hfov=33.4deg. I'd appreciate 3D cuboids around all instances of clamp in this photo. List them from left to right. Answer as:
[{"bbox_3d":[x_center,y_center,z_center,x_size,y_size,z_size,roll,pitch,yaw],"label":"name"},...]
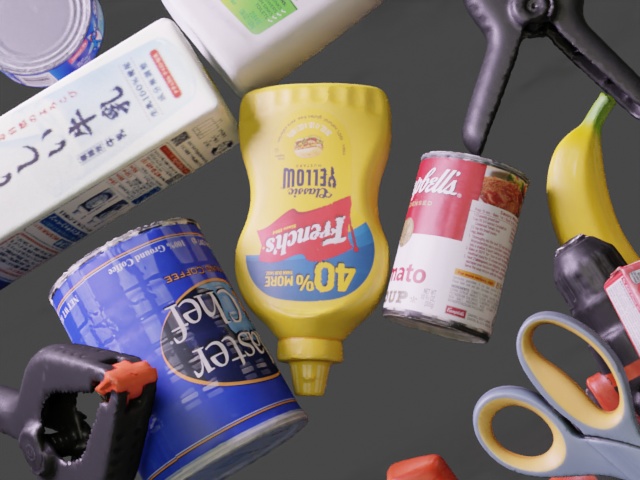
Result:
[{"bbox_3d":[-0.151,0.129,0.620,0.210,0.036,0.164,-32,79,44],"label":"clamp"},{"bbox_3d":[0.146,-0.139,0.682,0.120,0.039,0.171,-3,82,-2],"label":"clamp"}]

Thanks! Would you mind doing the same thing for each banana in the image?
[{"bbox_3d":[0.187,0.013,0.636,0.070,0.037,0.198,-30,83,25],"label":"banana"}]

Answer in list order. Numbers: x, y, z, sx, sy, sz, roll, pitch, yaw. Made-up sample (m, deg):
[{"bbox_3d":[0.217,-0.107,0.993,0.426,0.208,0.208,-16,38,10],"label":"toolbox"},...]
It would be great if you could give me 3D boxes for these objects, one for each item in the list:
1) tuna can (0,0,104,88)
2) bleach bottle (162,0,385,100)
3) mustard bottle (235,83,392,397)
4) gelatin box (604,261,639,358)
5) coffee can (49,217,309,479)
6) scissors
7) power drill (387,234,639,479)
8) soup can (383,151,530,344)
[{"bbox_3d":[-0.193,-0.149,0.735,0.086,0.033,0.086,-2,78,8],"label":"tuna can"},{"bbox_3d":[0.020,-0.204,0.701,0.251,0.068,0.102,-39,76,-3],"label":"bleach bottle"},{"bbox_3d":[-0.004,0.001,0.665,0.096,0.058,0.191,0,79,7],"label":"mustard bottle"},{"bbox_3d":[0.202,0.045,0.559,0.073,0.030,0.089,-18,72,-15],"label":"gelatin box"},{"bbox_3d":[-0.085,0.073,0.639,0.103,0.102,0.140,-31,76,1],"label":"coffee can"},{"bbox_3d":[0.158,0.130,0.552,0.096,0.016,0.202,-39,77,20],"label":"scissors"},{"bbox_3d":[0.134,0.114,0.604,0.188,0.057,0.184,-34,80,11],"label":"power drill"},{"bbox_3d":[0.082,0.005,0.646,0.068,0.068,0.102,14,81,11],"label":"soup can"}]
